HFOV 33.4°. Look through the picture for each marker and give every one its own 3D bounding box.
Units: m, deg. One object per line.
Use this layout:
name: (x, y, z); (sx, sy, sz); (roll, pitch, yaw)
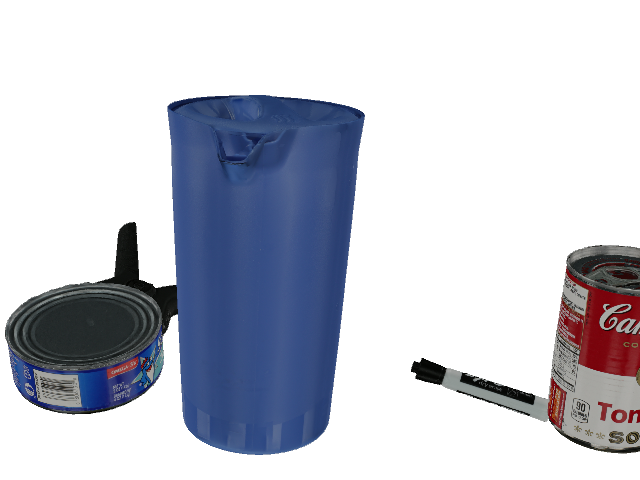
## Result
marker: (0.135, 0.126, 0.904); (0.121, 0.020, 0.020); (18, 2, 6)

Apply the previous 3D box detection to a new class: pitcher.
pitcher: (-0.039, 0.018, 0.762); (0.149, 0.243, 0.145); (-8, 20, -34)

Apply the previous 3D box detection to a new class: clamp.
clamp: (-0.180, 0.051, 1.023); (0.165, 0.036, 0.209); (26, 35, 24)

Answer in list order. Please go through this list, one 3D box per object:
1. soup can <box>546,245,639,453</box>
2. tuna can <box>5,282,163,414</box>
soup can: (0.170, 0.062, 0.616); (0.068, 0.102, 0.068); (2, 21, -1)
tuna can: (-0.131, 0.059, 0.599); (0.086, 0.034, 0.086); (0, 29, 0)
